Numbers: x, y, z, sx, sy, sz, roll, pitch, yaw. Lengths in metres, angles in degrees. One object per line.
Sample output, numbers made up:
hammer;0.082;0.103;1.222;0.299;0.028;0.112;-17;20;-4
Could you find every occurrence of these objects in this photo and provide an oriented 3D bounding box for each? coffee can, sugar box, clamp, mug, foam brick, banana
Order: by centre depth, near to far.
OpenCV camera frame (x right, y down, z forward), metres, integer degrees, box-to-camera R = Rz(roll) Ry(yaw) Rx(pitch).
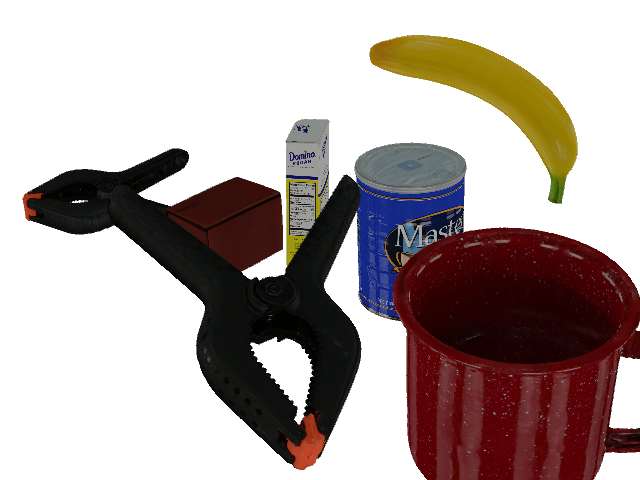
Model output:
mug;0.087;0.055;0.424;0.117;0.081;0.093;7;34;14
clamp;-0.041;0.036;0.628;0.164;0.210;0.036;1;-42;-13
foam brick;-0.074;-0.009;0.840;0.078;0.051;0.053;-28;36;-36
banana;0.134;-0.112;0.843;0.198;0.069;0.037;38;4;-2
coffee can;0.085;-0.009;1.013;0.103;0.140;0.103;-2;28;1
clamp;-0.198;-0.048;1.037;0.171;0.039;0.120;1;37;-7
sugar box;-0.015;-0.045;1.243;0.048;0.176;0.093;1;22;7
